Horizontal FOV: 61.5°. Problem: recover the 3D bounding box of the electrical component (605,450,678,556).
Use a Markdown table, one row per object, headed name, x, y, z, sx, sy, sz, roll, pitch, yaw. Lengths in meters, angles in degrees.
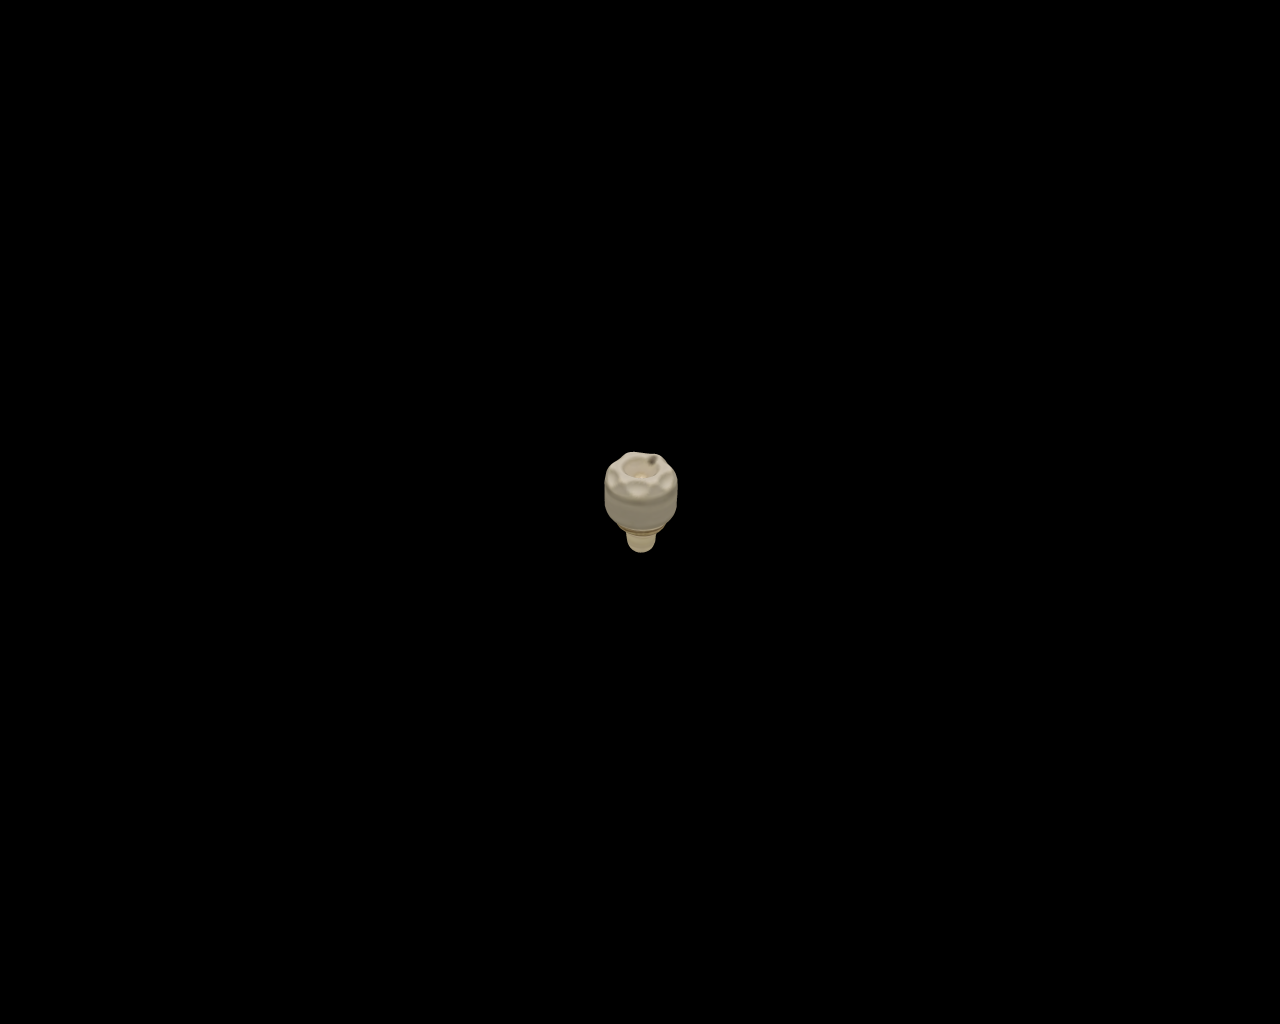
| name | x | y | z | sx | sy | sz | roll | pitch | yaw |
| --- | --- | --- | --- | --- | --- | --- | --- | --- | --- |
| electrical component | 0.001 | -0.003 | 0.650 | 0.043 | 0.062 | 0.043 | 0 | 35 | 0 |
